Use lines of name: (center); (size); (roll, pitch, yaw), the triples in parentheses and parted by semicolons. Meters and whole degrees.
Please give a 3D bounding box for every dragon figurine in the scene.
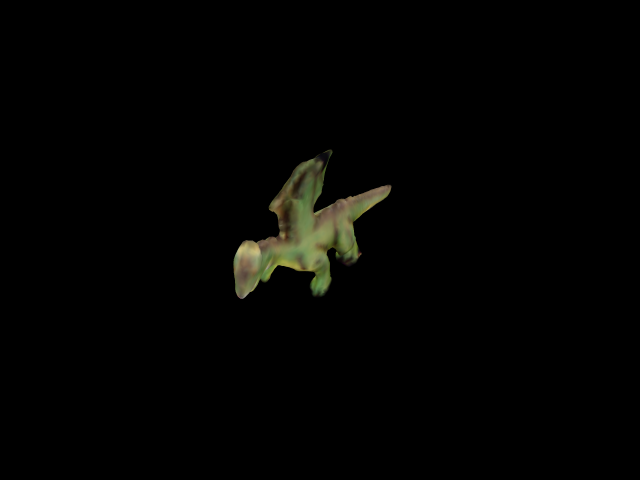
dragon figurine: (0.003, -0.043, 0.850); (0.123, 0.417, 0.237); (32, -31, 21)
